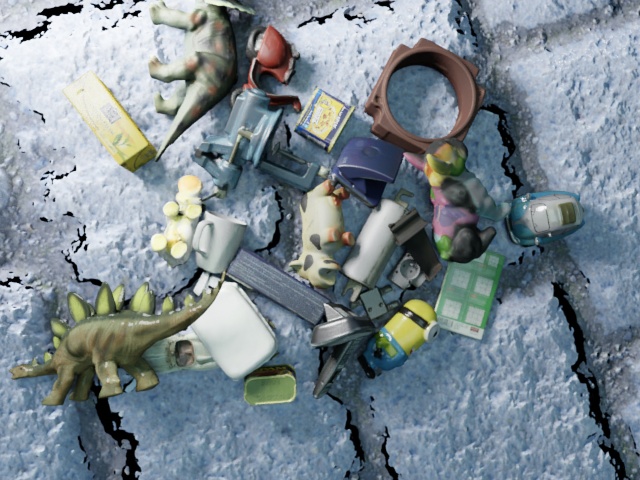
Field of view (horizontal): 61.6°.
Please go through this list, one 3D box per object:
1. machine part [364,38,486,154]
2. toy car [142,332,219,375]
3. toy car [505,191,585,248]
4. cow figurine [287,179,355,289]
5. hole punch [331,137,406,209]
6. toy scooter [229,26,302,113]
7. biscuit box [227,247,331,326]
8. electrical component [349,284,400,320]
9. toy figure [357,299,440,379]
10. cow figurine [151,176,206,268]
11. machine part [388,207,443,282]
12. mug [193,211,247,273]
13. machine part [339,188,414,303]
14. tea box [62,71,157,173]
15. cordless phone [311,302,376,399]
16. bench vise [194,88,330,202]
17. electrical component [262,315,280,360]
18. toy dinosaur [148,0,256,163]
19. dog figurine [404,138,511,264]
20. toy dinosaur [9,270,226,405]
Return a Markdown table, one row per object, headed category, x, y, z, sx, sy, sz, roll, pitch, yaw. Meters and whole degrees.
| category | x | y | z | sx | sy | sz | roll | pitch | yaw |
| --- | --- | --- | --- | --- | --- | --- | --- | --- | --- |
| machine part | 0.206 | -0.274 | 1.057 | 0.201 | 0.087 | 0.201 | 28 | 87 | -4 |
| toy car | -0.266 | 0.212 | 1.011 | 0.202 | 0.056 | 0.073 | -4 | 89 | -6 |
| toy car | 0.460 | -0.045 | 1.066 | 0.162 | 0.103 | 0.109 | -9 | 90 | -4 |
| cow figurine | -0.002 | -0.003 | 1.020 | 0.085 | 0.127 | 0.195 | 11 | 69 | -46 |
| hole punch | 0.092 | -0.140 | 1.014 | 0.116 | 0.092 | 0.142 | 34 | 47 | -9 |
| toy scooter | -0.088 | -0.312 | 1.036 | 0.135 | 0.075 | 0.183 | 17 | 90 | -5 |
| biscuit box | -0.077 | 0.091 | 1.031 | 0.203 | 0.059 | 0.063 | 32 | 85 | -3 |
| electrical component | 0.107 | 0.127 | 1.066 | 0.094 | 0.021 | 0.063 | -23 | 91 | -6 |
| toy figure | 0.151 | 0.190 | 1.040 | 0.180 | 0.082 | 0.089 | -35 | 94 | -3 |
| cow figurine | -0.255 | -0.033 | 1.011 | 0.068 | 0.098 | 0.167 | 14 | 69 | 1 |
| machine part | 0.187 | 0.011 | 1.016 | 0.084 | 0.039 | 0.138 | -36 | 105 | -23 |
| mug | -0.195 | 0.007 | 1.002 | 0.081 | 0.109 | 0.107 | 19 | 97 | 21 |
| machine part | 0.109 | 0.007 | 1.043 | 0.079 | 0.079 | 0.243 | 29 | 86 | -4 |
| tea box | -0.384 | -0.215 | 0.993 | 0.068 | 0.098 | 0.169 | -38 | 94 | -5 |
| cordless phone | 0.019 | 0.214 | 0.998 | 0.089 | 0.146 | 0.184 | 28 | 92 | 21 |
| bench vise | -0.103 | -0.151 | 1.002 | 0.241 | 0.129 | 0.223 | 24 | 99 | -6 |
| electrical component | -0.124 | 0.195 | 1.034 | 0.078 | 0.045 | 0.102 | -11 | 86 | 23 |
| toy dinosaur | -0.218 | -0.346 | 1.009 | 0.192 | 0.131 | 0.404 | 0 | 94 | -5 |
| dog figurine | 0.237 | -0.079 | 1.007 | 0.219 | 0.109 | 0.191 | 36 | 86 | -27 |
| toy dinosaur | -0.359 | 0.173 | 0.941 | 0.472 | 0.105 | 0.198 | -15 | 80 | 15 |
